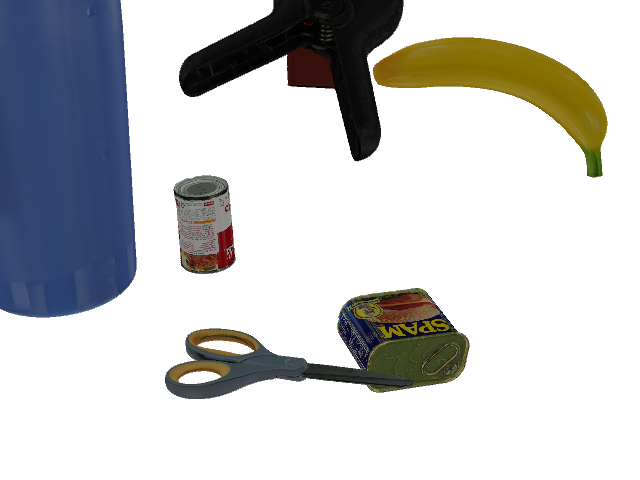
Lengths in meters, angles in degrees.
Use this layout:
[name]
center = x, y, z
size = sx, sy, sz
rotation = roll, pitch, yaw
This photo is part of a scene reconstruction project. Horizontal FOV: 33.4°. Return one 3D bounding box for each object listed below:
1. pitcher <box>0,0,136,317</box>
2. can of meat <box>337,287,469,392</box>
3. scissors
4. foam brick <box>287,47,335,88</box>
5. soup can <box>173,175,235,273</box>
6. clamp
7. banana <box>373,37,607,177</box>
[pitcher]
center = -0.193, -0.072, 0.694
size = 0.149, 0.243, 0.145
rotation = -5, 27, -6
[can of meat]
center = 0.075, 0.091, 1.008
size = 0.102, 0.057, 0.084
rotation = -6, 32, -20
[scissors]
center = -0.038, 0.108, 0.832
size = 0.202, 0.016, 0.096
rotation = 13, 33, 35
[foam brick]
center = 0.006, -0.182, 1.095
size = 0.078, 0.051, 0.053
rotation = 2, 11, -6
[soup can]
center = -0.141, -0.020, 1.295
size = 0.068, 0.102, 0.068
rotation = -2, 27, 1
[clamp]
center = 0.009, -0.121, 0.635
size = 0.120, 0.171, 0.039
rotation = 32, -28, 6
[banana]
center = 0.140, -0.115, 0.805
size = 0.197, 0.069, 0.037
rotation = 22, -3, -7
